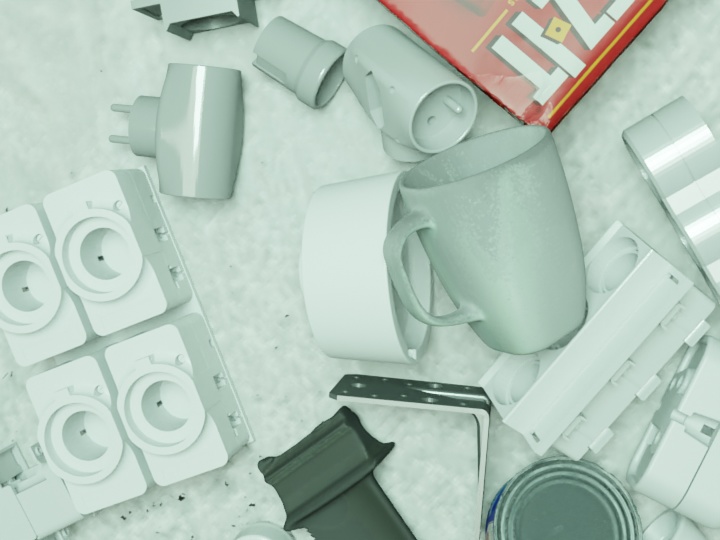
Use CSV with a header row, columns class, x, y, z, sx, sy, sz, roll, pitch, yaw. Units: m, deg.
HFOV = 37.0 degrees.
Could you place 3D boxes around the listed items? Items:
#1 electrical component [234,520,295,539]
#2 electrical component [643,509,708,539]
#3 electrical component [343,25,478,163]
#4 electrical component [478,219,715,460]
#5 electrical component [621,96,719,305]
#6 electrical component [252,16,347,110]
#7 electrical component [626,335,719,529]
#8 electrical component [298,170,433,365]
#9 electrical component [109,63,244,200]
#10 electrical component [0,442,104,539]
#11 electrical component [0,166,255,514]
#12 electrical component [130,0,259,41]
class,x,y,z,sx,sy,sz,roll,pitch,yaw
electrical component,-0.064,0.182,0.658,0.043,0.062,0.043,1,97,10
electrical component,0.196,0.175,0.622,0.065,0.044,0.044,40,101,-1
electrical component,0.029,-0.088,0.611,0.043,0.077,0.079,-25,134,-16
electrical component,0.133,0.042,0.603,0.063,0.078,0.121,33,103,-25
electrical component,0.210,-0.035,0.589,0.074,0.052,0.138,-31,91,12
electrical component,-0.035,-0.122,0.630,0.046,0.040,0.040,33,101,10
electrical component,0.198,0.091,0.600,0.059,0.054,0.095,26,92,6
electrical component,0.000,0.000,0.606,0.060,0.108,0.108,-3,96,17
electrical component,-0.113,-0.085,0.646,0.079,0.043,0.077,7,98,10
electrical component,-0.203,0.147,0.689,0.064,0.042,0.081,-26,92,11
electrical component,-0.154,0.043,0.659,0.105,0.060,0.186,-21,92,12
electrical component,-0.092,-0.173,0.633,0.081,0.042,0.063,-8,94,10
